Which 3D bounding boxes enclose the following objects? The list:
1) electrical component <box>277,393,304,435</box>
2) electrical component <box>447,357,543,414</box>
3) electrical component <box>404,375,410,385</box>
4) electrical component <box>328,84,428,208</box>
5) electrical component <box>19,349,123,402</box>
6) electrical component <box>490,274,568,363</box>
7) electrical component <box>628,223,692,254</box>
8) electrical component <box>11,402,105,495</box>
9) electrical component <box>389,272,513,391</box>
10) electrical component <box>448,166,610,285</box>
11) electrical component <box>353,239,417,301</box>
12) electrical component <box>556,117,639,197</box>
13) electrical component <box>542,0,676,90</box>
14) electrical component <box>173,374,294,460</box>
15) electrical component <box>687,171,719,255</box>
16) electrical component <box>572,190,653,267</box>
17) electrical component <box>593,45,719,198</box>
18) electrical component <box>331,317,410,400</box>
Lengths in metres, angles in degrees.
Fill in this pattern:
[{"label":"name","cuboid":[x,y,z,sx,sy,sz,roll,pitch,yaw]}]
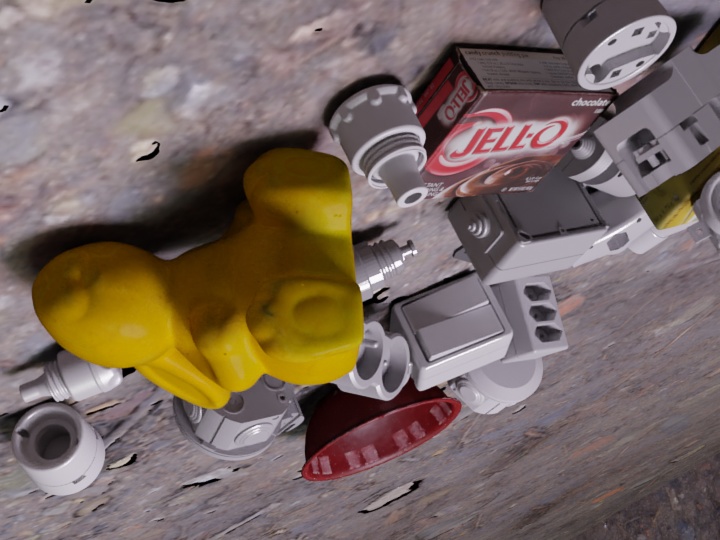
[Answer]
[{"label":"electrical component","cuboid":[-0.069,0.104,0.860,0.040,0.046,0.040,-22,157,-10]},{"label":"electrical component","cuboid":[0.122,0.088,0.981,0.080,0.080,0.051,-13,159,-28]},{"label":"electrical component","cuboid":[0.022,0.084,0.914,0.043,0.043,0.062,-21,158,-11]},{"label":"electrical component","cuboid":[0.015,-0.062,0.563,0.048,0.062,0.048,-21,157,-10]},{"label":"electrical component","cuboid":[-0.183,0.067,0.676,0.061,0.035,0.035,-21,157,-5]},{"label":"electrical component","cuboid":[0.126,0.046,0.914,0.047,0.065,0.077,-3,165,-43]},{"label":"electrical component","cuboid":[0.242,-0.042,0.873,0.044,0.044,0.065,-2,153,-44]},{"label":"electrical component","cuboid":[-0.210,0.123,0.746,0.055,0.055,0.047,-22,154,-9]},{"label":"electrical component","cuboid":[0.066,0.050,0.861,0.096,0.061,0.061,-21,157,-10]},{"label":"electrical component","cuboid":[0.106,-0.030,0.727,0.096,0.061,0.061,-10,153,-32]},{"label":"electrical component","cuboid":[0.000,0.000,0.712,0.078,0.040,0.040,-23,157,-6]},{"label":"electrical component","cuboid":[0.159,-0.076,0.708,0.043,0.043,0.081,-37,154,27]},{"label":"electrical component","cuboid":[0.126,-0.128,0.554,0.055,0.047,0.055,-21,157,-10]},{"label":"electrical component","cuboid":[-0.089,0.090,0.767,0.080,0.080,0.051,-10,148,-33]},{"label":"electrical component","cuboid":[0.245,-0.040,0.697,0.066,0.048,0.055,-29,164,10]},{"label":"electrical component","cuboid":[0.191,-0.035,0.831,0.077,0.043,0.079,-30,158,10]},{"label":"electrical component","cuboid":[0.187,-0.092,0.632,0.089,0.055,0.050,-34,179,-33]},{"label":"electrical component","cuboid":[-0.025,0.056,0.793,0.074,0.052,0.138,9,166,30]}]
